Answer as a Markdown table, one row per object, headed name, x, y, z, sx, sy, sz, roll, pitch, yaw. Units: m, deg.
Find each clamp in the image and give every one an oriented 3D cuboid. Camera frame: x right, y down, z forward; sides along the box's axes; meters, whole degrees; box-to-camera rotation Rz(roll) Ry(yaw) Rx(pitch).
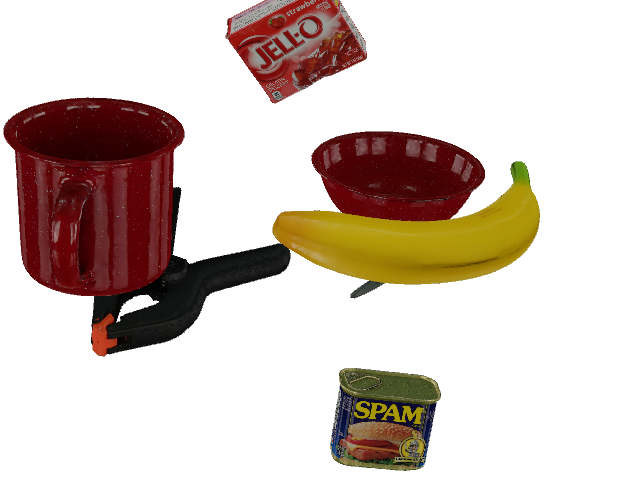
| name | x | y | z | sx | sy | sz | roll | pitch | yaw |
| --- | --- | --- | --- | --- | --- | --- | --- | --- | --- |
| clamp | -0.118 | 0.021 | 0.805 | 0.120 | 0.039 | 0.171 | 30 | 43 | 28 |

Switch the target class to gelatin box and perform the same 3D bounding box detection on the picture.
| name | x | y | z | sx | sy | sz | roll | pitch | yaw |
| --- | --- | --- | --- | --- | --- | --- | --- | --- | --- |
| gelatin box | -0.019 | -0.157 | 0.838 | 0.089 | 0.030 | 0.073 | -23 | -51 | 18 |

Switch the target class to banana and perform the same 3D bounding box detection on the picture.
| name | x | y | z | sx | sy | sz | roll | pitch | yaw |
| --- | --- | --- | --- | --- | --- | --- | --- | --- | --- |
| banana | 0.067 | -0.003 | 0.641 | 0.197 | 0.037 | 0.070 | -12 | 45 | -33 |

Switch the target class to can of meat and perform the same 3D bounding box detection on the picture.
| name | x | y | z | sx | sy | sz | roll | pitch | yaw |
| --- | --- | --- | --- | --- | --- | --- | --- | --- | --- |
| can of meat | 0.063 | 0.182 | 1.077 | 0.102 | 0.084 | 0.057 | 7 | 18 | -5 |

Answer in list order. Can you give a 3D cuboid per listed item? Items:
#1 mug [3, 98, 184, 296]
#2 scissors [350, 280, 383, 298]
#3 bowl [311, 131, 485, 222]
| name | x | y | z | sx | sy | sz | roll | pitch | yaw |
| --- | --- | --- | --- | --- | --- | --- | --- | --- | --- |
| mug | -0.121 | -0.017 | 0.565 | 0.093 | 0.081 | 0.117 | 4 | 27 | -3 |
| scissors | 0.077 | 0.024 | 1.264 | 0.201 | 0.016 | 0.096 | -10 | 41 | -44 |
| bowl | 0.071 | -0.049 | 1.000 | 0.162 | 0.055 | 0.162 | 3 | 27 | -2 |
